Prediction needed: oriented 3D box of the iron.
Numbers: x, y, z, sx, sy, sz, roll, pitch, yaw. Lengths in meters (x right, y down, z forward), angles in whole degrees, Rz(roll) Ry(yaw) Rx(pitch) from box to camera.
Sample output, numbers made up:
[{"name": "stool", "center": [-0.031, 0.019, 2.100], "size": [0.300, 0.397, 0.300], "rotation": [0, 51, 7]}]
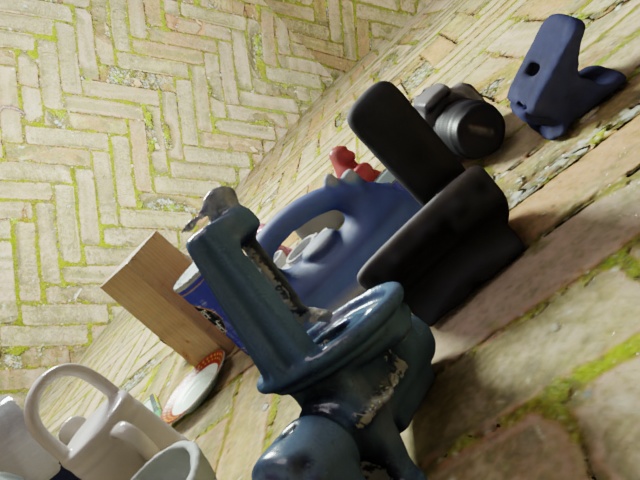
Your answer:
[{"name": "iron", "center": [0.006, 0.002, 0.666], "size": [0.258, 0.141, 0.118], "rotation": [-45, 15, 1]}]

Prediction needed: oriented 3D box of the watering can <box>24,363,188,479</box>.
[{"name": "watering can", "center": [-0.245, 0.222, 0.644], "size": [0.172, 0.194, 0.101], "rotation": [-37, 17, 28]}]

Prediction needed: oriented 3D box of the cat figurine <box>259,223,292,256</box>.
[{"name": "cat figurine", "center": [-0.099, 0.009, 0.986], "size": [0.067, 0.118, 0.127], "rotation": [-46, 15, -5]}]

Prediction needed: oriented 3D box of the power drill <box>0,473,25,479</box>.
[{"name": "power drill", "center": [-0.153, 0.223, 0.360], "size": [0.229, 0.208, 0.076], "rotation": [-29, 21, 46]}]

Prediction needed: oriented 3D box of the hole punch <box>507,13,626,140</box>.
[{"name": "hole punch", "center": [0.241, -0.171, 0.599], "size": [0.101, 0.091, 0.108], "rotation": [-40, 15, 17]}]

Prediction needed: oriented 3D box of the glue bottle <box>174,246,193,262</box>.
[{"name": "glue bottle", "center": [-0.193, 0.070, 0.963], "size": [0.078, 0.173, 0.037], "rotation": [-41, 15, 13]}]

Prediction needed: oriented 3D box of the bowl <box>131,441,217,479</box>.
[{"name": "bowl", "center": [-0.135, 0.259, 0.479], "size": [0.167, 0.075, 0.167], "rotation": [-41, 15, 14]}]

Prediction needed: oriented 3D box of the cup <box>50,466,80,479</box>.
[{"name": "cup", "center": [-0.344, 0.331, 0.814], "size": [0.118, 0.095, 0.091], "rotation": [-45, 15, -2]}]

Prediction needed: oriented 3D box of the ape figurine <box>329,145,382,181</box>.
[{"name": "ape figurine", "center": [0.053, -0.125, 0.989], "size": [0.076, 0.092, 0.078], "rotation": [-41, 15, 15]}]

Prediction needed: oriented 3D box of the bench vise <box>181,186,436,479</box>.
[{"name": "bench vise", "center": [-0.007, 0.069, 0.359], "size": [0.121, 0.220, 0.207], "rotation": [-40, 15, 18]}]

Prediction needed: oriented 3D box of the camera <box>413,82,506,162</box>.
[{"name": "camera", "center": [0.157, -0.134, 0.711], "size": [0.143, 0.101, 0.136], "rotation": [-44, 15, 4]}]

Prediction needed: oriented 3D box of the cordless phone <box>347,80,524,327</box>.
[{"name": "cordless phone", "center": [0.069, -0.031, 0.497], "size": [0.147, 0.185, 0.094], "rotation": [-44, 15, 3]}]

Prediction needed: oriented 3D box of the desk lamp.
[{"name": "desk lamp", "center": [-0.380, 0.327, 0.688], "size": [0.117, 0.214, 0.203], "rotation": [-26, 24, 51]}]
